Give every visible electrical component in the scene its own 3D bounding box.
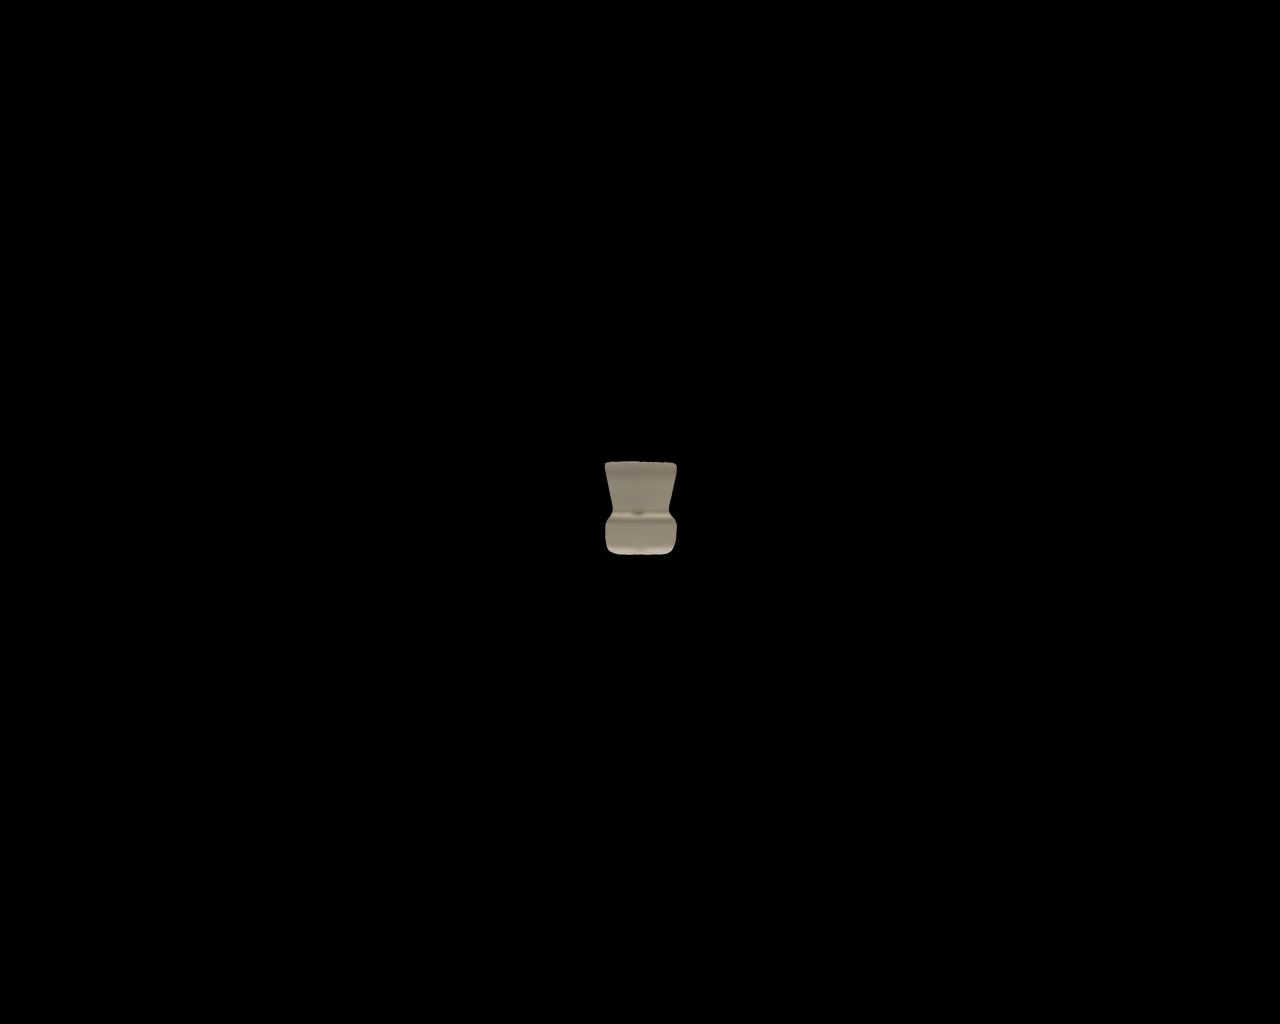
[{"bbox_3d":[0.001,-0.003,0.650,0.045,0.055,0.045,0,0,0],"label":"electrical component"}]
